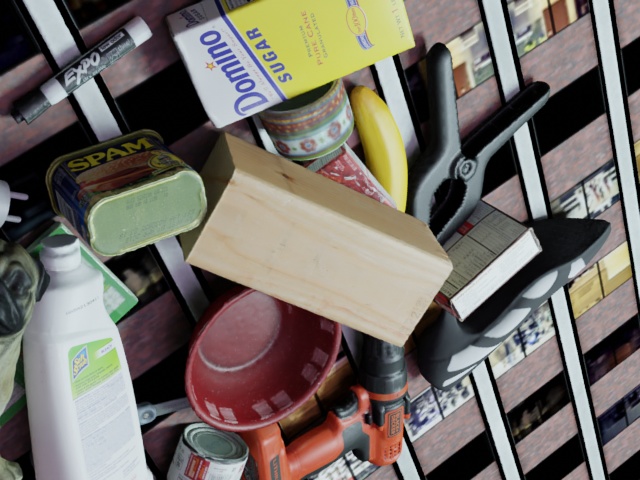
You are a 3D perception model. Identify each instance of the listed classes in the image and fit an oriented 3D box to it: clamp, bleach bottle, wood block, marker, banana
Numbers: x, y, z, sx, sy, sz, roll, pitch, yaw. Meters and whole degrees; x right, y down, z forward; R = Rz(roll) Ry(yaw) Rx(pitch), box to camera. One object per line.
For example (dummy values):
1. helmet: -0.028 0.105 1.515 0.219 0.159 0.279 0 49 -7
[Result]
1. clamp: 0.139 -0.079 1.034 0.164 0.036 0.210 2 112 -37
2. bleach bottle: -0.193 0.113 0.867 0.102 0.068 0.251 -37 132 -55
3. wood block: -0.006 0.000 0.896 0.205 0.091 0.090 23 109 -21
4. marker: -0.179 -0.126 0.798 0.121 0.020 0.020 -38 131 -10
5. banana: 0.050 -0.048 0.989 0.069 0.037 0.198 -9 120 -30

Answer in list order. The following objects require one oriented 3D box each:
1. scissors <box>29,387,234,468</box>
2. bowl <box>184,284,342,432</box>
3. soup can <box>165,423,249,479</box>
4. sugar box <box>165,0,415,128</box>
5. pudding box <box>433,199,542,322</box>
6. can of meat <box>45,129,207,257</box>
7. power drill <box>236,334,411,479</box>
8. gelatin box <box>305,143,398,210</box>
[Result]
1. scissors: -0.169 0.145 0.961 0.201 0.016 0.096 -25 127 -22
2. bowl: -0.061 0.095 0.980 0.161 0.055 0.162 -16 124 -27
3. soup can: -0.114 0.235 1.016 0.068 0.069 0.102 7 111 -37
4. sugar box: -0.022 -0.163 0.837 0.176 0.048 0.093 -25 129 -2
5. pudding box: 0.147 0.017 1.058 0.113 0.090 0.039 -42 131 -9
6. can of meat: -0.149 -0.036 0.826 0.102 0.084 0.057 -22 126 -23
7. power drill: 0.009 0.178 1.076 0.187 0.057 0.184 -19 125 -25
8. gelatin box: 0.018 -0.034 0.955 0.073 0.030 0.089 -36 119 12
